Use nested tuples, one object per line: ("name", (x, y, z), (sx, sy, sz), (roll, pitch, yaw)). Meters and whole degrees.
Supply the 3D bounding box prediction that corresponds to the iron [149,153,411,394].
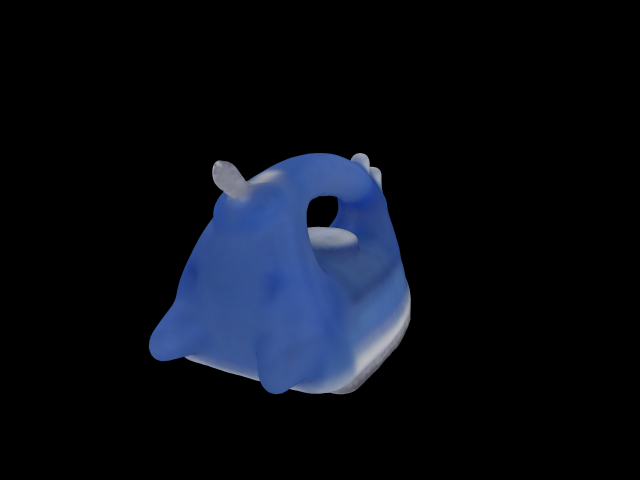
("iron", (0.004, 0.001, 0.400), (0.118, 0.141, 0.259), (8, 18, 27))
